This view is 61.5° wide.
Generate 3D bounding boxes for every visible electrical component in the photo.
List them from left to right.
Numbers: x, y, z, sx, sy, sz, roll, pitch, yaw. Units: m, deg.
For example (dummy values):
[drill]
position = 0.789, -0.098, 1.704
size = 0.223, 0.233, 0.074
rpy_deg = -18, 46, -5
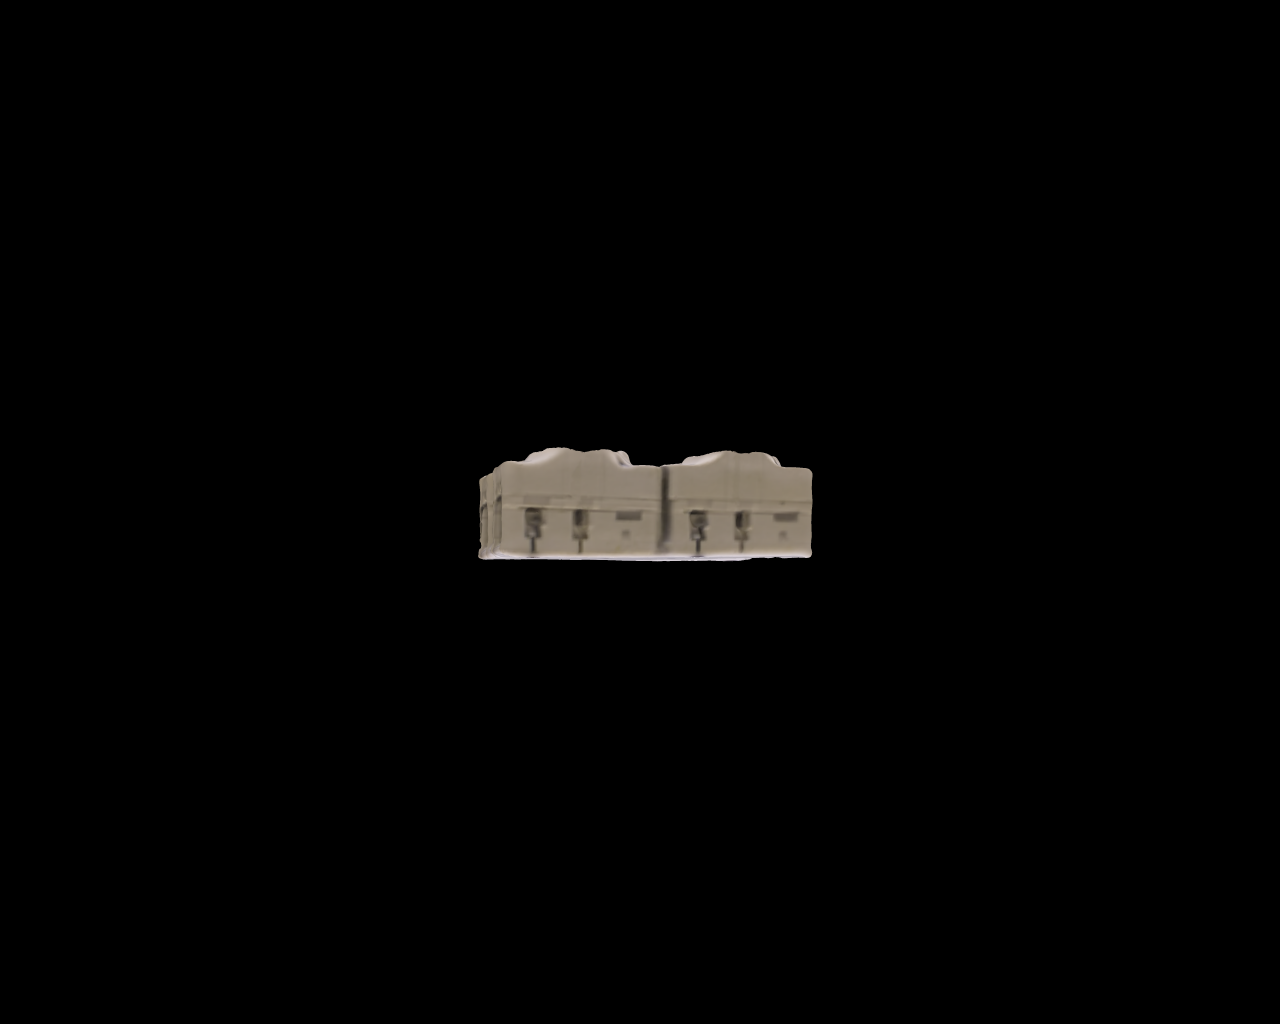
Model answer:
[electrical component]
position = 0.001, -0.003, 0.650
size = 0.186, 0.060, 0.105
rpy_deg = 1, -3, -15
